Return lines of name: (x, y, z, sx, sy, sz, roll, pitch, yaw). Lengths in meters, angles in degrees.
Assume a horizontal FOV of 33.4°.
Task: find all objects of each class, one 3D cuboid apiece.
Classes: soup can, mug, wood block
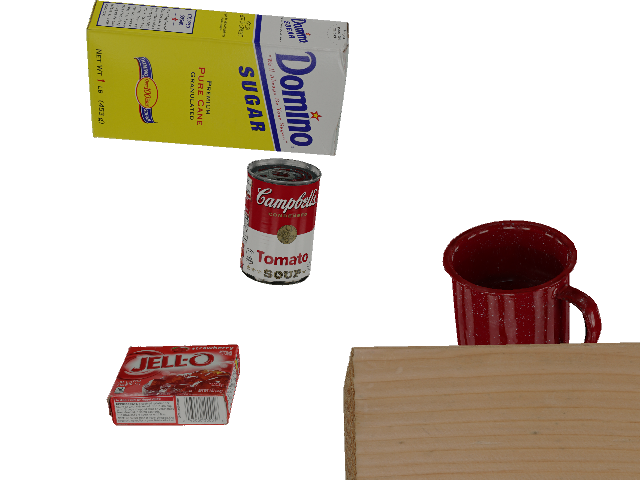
soup can: (-0.038, -0.018, 0.991, 0.068, 0.102, 0.068, 5, 21, -2)
mug: (0.146, 0.047, 0.760, 0.117, 0.081, 0.093, 19, 41, 37)
wood block: (0.117, 0.106, 0.544, 0.206, 0.091, 0.090, -1, -22, -2)

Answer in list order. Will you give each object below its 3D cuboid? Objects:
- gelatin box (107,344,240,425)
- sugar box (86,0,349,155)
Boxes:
gelatin box: (-0.109, 0.108, 0.810, 0.089, 0.030, 0.073, -1, 24, 5)
sugar box: (-0.071, -0.112, 0.749, 0.176, 0.093, 0.048, 5, 43, -1)
